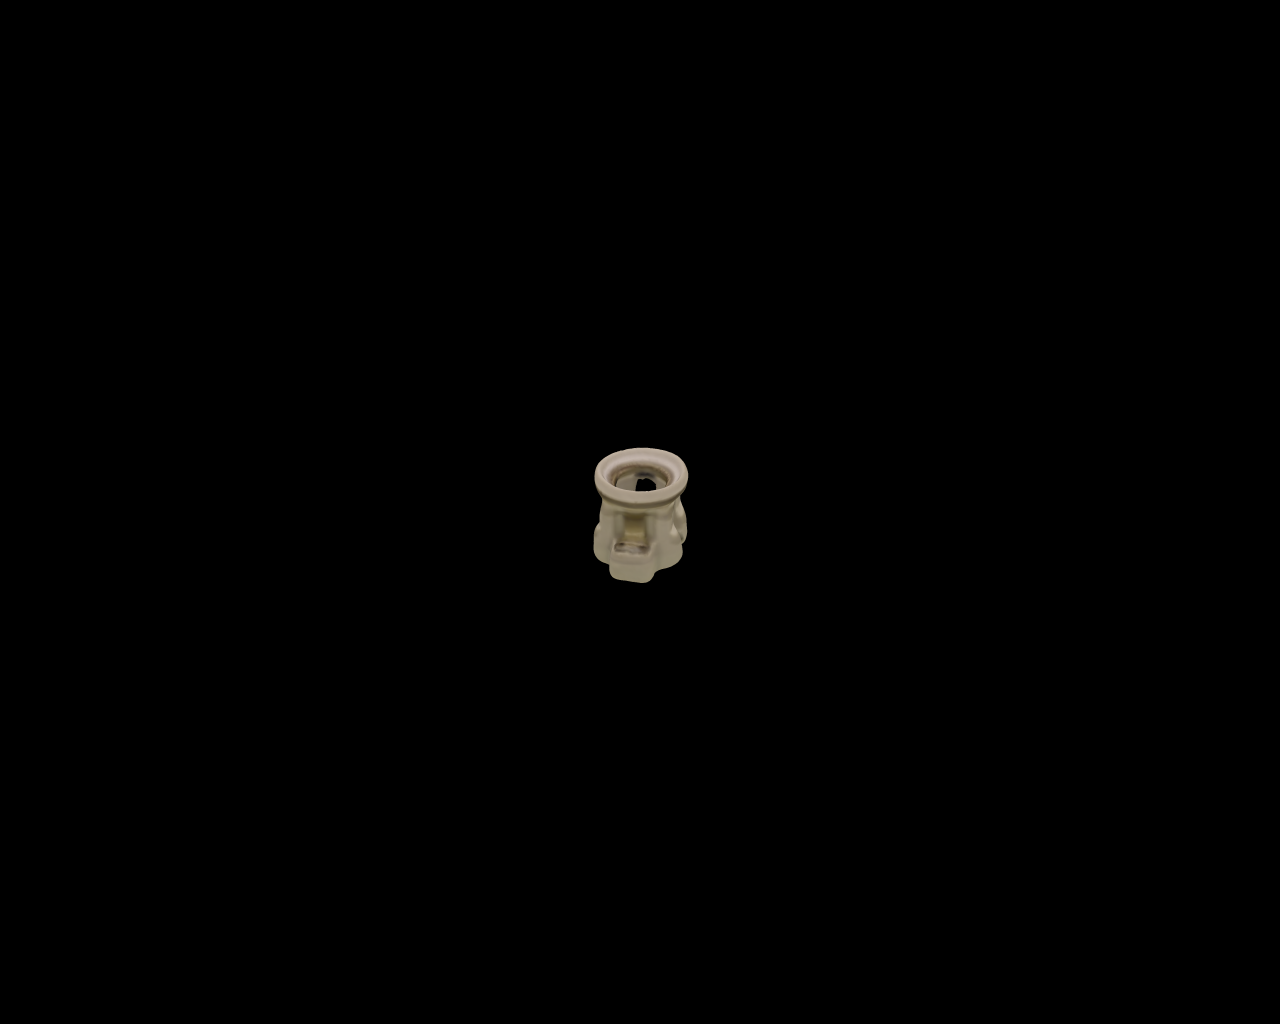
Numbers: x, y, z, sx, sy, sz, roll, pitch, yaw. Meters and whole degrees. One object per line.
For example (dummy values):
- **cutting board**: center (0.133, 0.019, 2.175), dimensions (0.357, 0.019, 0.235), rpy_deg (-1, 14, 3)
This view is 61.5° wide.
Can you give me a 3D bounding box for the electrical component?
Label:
- **electrical component**: center (0.001, -0.003, 0.650), dimensions (0.058, 0.056, 0.078), rpy_deg (6, 33, 9)
